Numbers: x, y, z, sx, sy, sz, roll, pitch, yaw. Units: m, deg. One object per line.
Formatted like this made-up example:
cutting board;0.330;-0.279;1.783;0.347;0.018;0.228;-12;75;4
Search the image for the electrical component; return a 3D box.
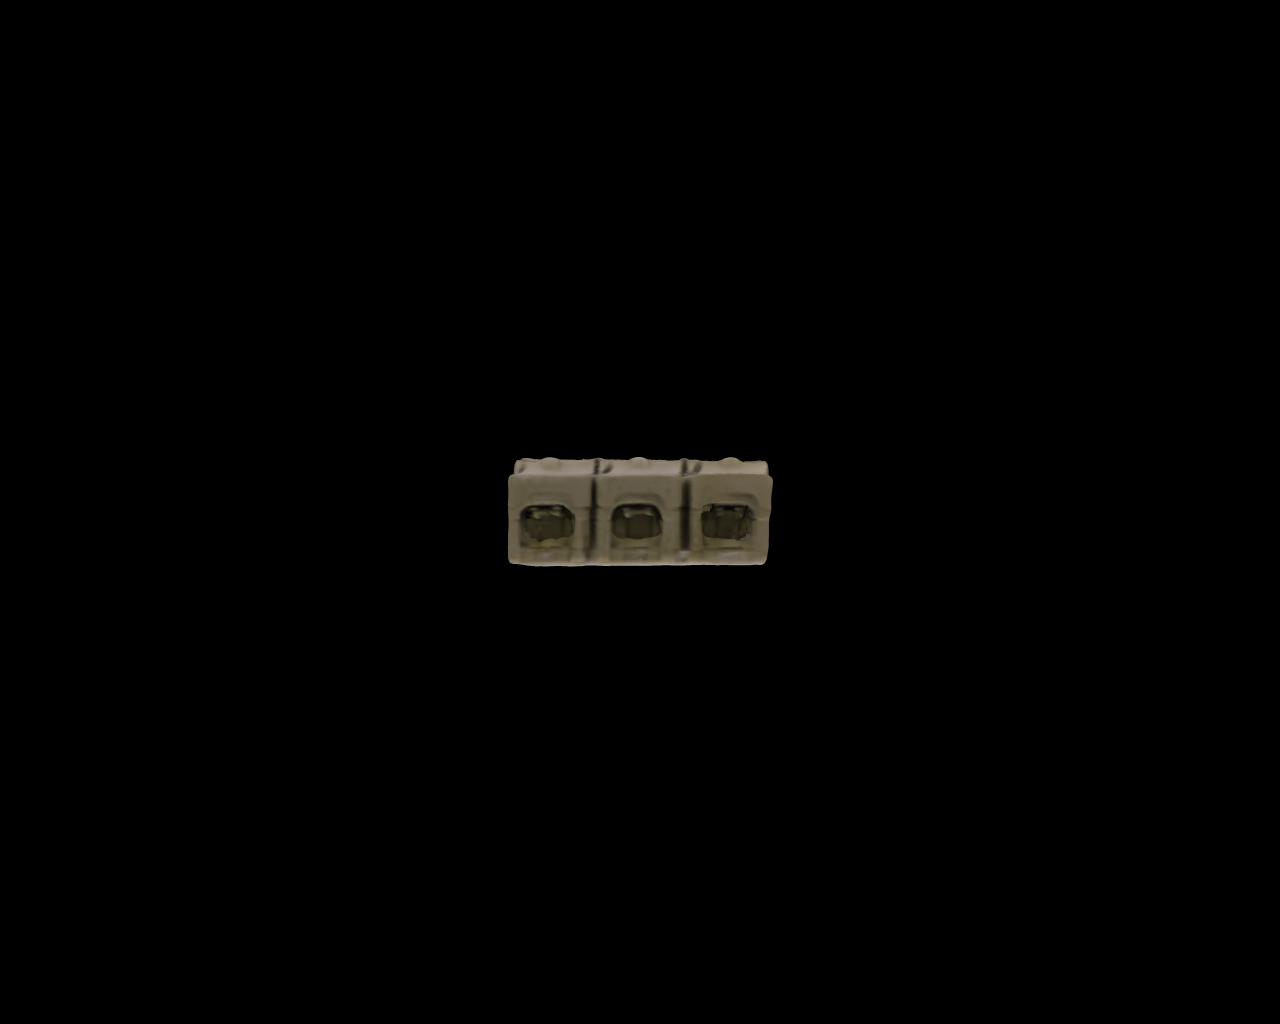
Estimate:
electrical component;0.001;-0.003;0.650;0.150;0.061;0.089;0;4;2
